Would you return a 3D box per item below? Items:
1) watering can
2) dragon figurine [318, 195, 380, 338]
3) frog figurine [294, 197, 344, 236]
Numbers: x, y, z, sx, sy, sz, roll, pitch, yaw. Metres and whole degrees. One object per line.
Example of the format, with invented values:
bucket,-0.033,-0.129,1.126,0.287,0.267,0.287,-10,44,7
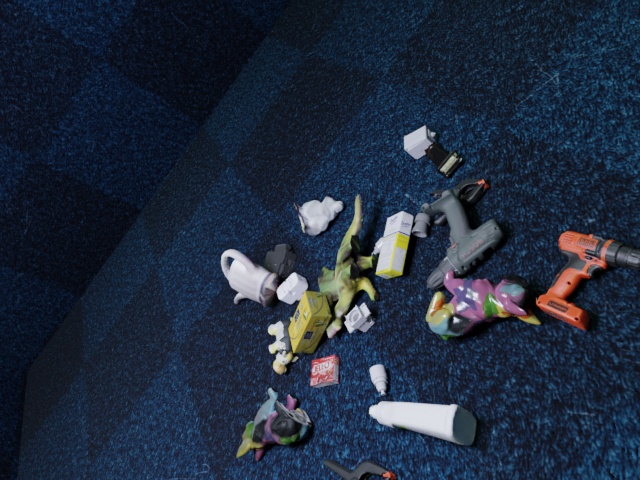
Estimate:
watering can,-0.238,0.160,1.785,0.226,0.339,0.106,26,56,20
dragon figurine,0.061,0.086,1.533,0.239,0.121,0.419,-31,48,46
frog figurine,0.005,-0.089,1.765,0.160,0.120,0.140,-17,31,-5
